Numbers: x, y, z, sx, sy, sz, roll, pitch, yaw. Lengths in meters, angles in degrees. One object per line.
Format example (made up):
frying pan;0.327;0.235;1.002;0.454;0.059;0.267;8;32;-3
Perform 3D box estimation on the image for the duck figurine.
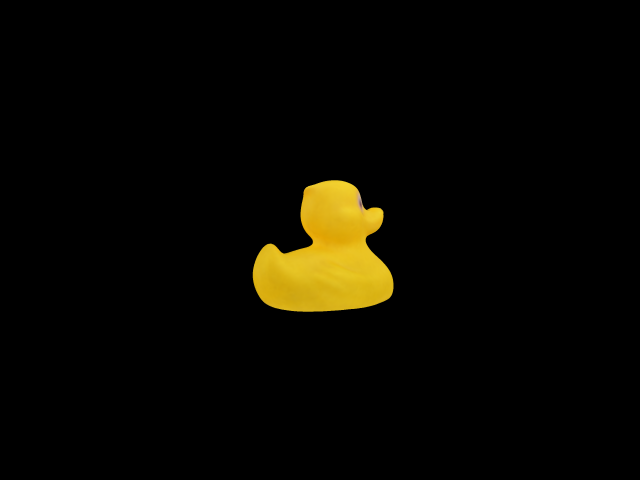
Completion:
duck figurine;0.004;0.001;0.400;0.105;0.086;0.077;-4;7;-29
